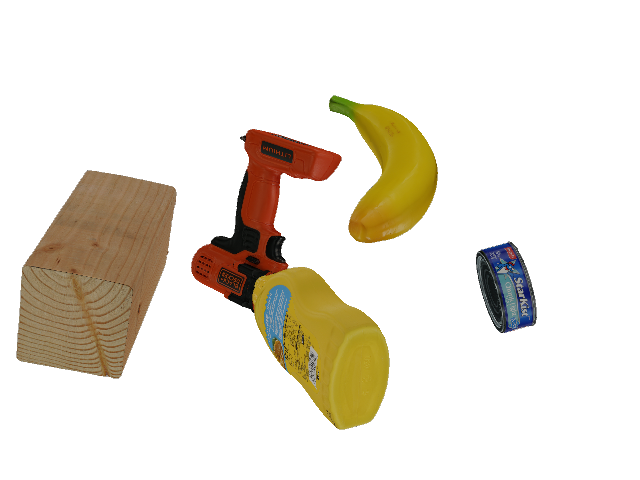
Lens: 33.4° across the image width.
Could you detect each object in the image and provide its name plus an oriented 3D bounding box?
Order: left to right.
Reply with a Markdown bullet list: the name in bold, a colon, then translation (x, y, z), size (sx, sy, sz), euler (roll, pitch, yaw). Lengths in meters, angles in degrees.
- **wood block**: translation (-0.193, 0.023, 0.945), size (0.090, 0.091, 0.206), euler (11, 25, -2)
- **power drill**: translation (-0.042, -0.012, 1.119), size (0.185, 0.188, 0.057), euler (23, 8, 31)
- **mustard bottle**: translation (-0.011, 0.077, 0.933), size (0.058, 0.096, 0.192), euler (-11, 27, -25)
- **banana**: translation (0.046, -0.047, 0.720), size (0.069, 0.037, 0.198), euler (-1, 29, -4)
- **tuna can**: translation (0.181, 0.046, 1.045), size (0.033, 0.086, 0.086), euler (-15, 1, -3)
